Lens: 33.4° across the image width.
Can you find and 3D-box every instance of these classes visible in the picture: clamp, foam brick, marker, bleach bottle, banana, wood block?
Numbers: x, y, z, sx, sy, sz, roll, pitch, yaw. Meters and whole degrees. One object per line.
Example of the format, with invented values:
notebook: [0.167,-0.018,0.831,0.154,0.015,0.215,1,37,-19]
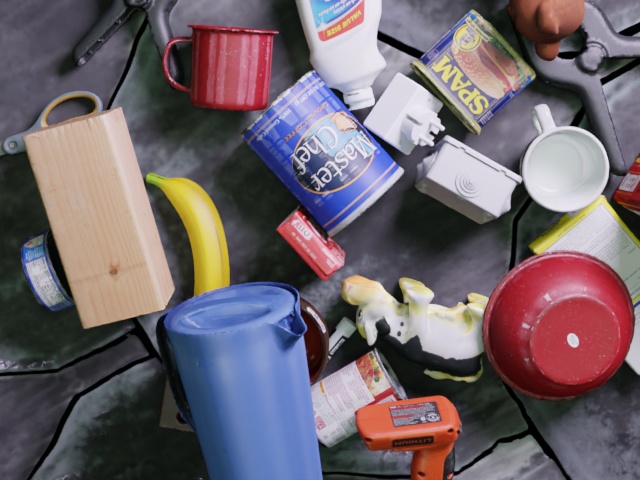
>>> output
clamp: [0.289,-0.192,1.099,0.210,0.036,0.164,42,96,0]
foam brick: [-0.141,0.165,1.157,0.053,0.051,0.078,9,97,2]
clamp: [-0.178,-0.243,1.117,0.120,0.039,0.171,22,97,-3]
marker: [-0.005,0.135,1.163,0.020,0.020,0.121,40,97,-2]
bleach bottle: [0.024,-0.260,1.094,0.102,0.068,0.251,-12,98,4]
banana: [-0.129,0.015,1.149,0.070,0.037,0.198,-12,93,34]
wood block: [-0.227,-0.025,1.110,0.091,0.090,0.206,-14,102,3]

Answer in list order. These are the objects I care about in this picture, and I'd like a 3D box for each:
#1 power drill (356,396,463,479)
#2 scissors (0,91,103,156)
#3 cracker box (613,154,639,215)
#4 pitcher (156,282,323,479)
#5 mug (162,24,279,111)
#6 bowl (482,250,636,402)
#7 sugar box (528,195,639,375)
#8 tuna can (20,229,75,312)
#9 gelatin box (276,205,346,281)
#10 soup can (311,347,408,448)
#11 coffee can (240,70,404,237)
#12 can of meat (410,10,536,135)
power drill: [0.081,0.259,1.126,0.184,0.057,0.188,-8,120,-5]
scissors: [-0.315,-0.089,1.154,0.202,0.016,0.096,-29,95,7]
cracker box: [0.411,-0.006,1.052,0.213,0.164,0.072,32,95,-1]
pitcher: [-0.074,0.171,1.068,0.145,0.149,0.243,-12,107,-8]
mug: [-0.103,-0.177,1.094,0.117,0.093,0.081,2,102,-9]
bowl: [0.248,0.094,1.072,0.162,0.055,0.162,-1,100,-5]
sugar box: [0.312,0.046,1.123,0.093,0.048,0.176,-40,97,7]
tuna can: [-0.282,0.033,1.131,0.034,0.086,0.086,-21,95,6]
gelatin box: [-0.007,0.001,1.111,0.030,0.089,0.073,-41,93,7]
soup can: [0.034,0.169,1.140,0.102,0.068,0.068,-31,94,6]
coffee can: [0.002,-0.088,1.094,0.103,0.103,0.140,-42,93,7]
can of meat: [0.158,-0.173,1.100,0.084,0.057,0.102,-43,93,4]
